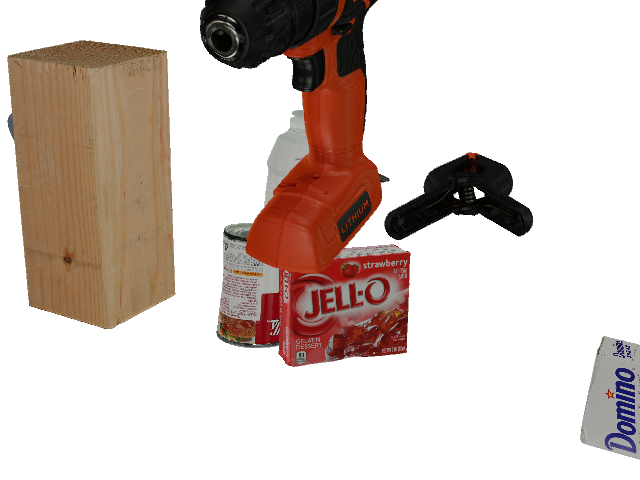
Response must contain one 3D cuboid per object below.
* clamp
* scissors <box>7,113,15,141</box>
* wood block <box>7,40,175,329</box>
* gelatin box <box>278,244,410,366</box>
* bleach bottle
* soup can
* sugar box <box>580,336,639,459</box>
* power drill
[{"bbox_3d":[0.136,-0.039,0.930,0.120,0.039,0.171,7,27,20],"label":"clamp"},{"bbox_3d":[-0.241,-0.059,1.089,0.016,0.201,0.096,-24,27,27],"label":"scissors"},{"bbox_3d":[-0.180,-0.047,0.852,0.091,0.206,0.090,13,23,28],"label":"wood block"},{"bbox_3d":[0.016,0.043,0.728,0.089,0.073,0.030,-4,14,-20],"label":"gelatin box"},{"bbox_3d":[-0.020,-0.033,1.289,0.102,0.251,0.068,-12,27,-34],"label":"bleach bottle"},{"bbox_3d":[-0.060,0.040,0.988,0.068,0.102,0.068,4,14,-1],"label":"soup can"},{"bbox_3d":[0.316,0.150,0.904,0.176,0.093,0.048,12,23,17],"label":"sugar box"},{"bbox_3d":[-0.007,-0.078,0.588,0.057,0.188,0.184,18,37,21],"label":"power drill"}]
